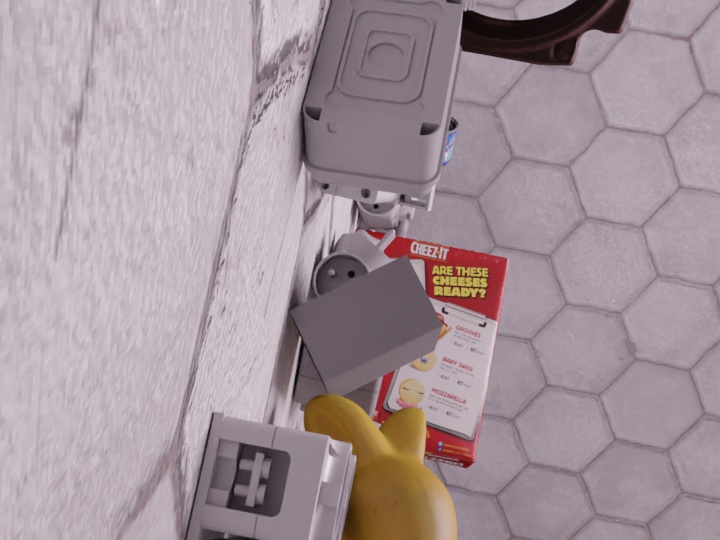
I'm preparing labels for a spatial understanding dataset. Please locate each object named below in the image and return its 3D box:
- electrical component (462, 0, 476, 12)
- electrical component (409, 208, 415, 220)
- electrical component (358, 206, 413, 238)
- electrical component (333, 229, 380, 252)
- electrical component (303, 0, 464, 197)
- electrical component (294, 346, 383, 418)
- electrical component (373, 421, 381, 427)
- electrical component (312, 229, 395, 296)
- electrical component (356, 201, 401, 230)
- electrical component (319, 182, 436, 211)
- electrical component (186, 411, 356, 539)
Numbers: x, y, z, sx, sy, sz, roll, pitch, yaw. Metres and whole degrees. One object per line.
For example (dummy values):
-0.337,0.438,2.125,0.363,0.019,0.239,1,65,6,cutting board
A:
0.031,-0.170,0.657,0.043,0.081,0.043,10,90,-87,electrical component
0.037,-0.084,1.251,0.048,0.055,0.066,97,5,-48,electrical component
0.030,-0.068,1.165,0.057,0.058,0.078,101,2,-52,electrical component
-0.005,-0.001,0.902,0.062,0.043,0.043,-74,173,-46,electrical component
0.014,-0.104,0.615,0.057,0.078,0.113,90,11,-58,electrical component
-0.012,0.076,0.840,0.096,0.062,0.061,-61,163,-80,electrical component
-0.010,0.181,0.875,0.060,0.108,0.108,-49,150,-72,electrical component
0.000,0.000,0.823,0.079,0.043,0.077,-48,173,-5,electrical component
0.022,-0.085,1.081,0.077,0.044,0.079,77,23,-82,electrical component
0.007,-0.066,0.700,0.064,0.081,0.042,-9,111,-62,electrical component
-0.042,0.138,0.547,0.186,0.060,0.105,86,15,-77,electrical component
